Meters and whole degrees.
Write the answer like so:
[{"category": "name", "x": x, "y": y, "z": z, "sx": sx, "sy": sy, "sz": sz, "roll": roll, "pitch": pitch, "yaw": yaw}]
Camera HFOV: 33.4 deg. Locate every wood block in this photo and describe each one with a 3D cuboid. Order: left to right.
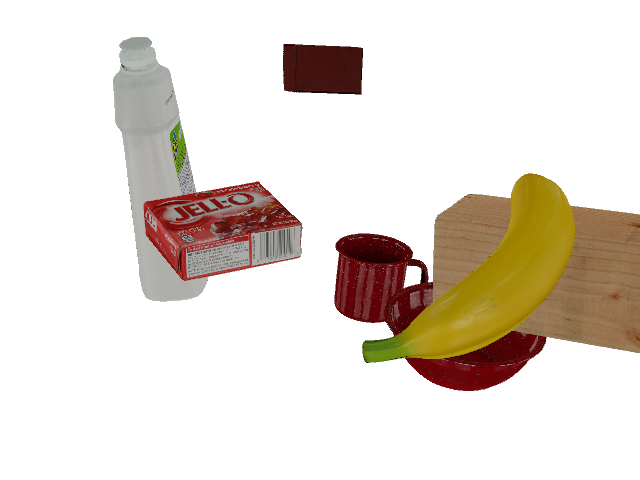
[{"category": "wood block", "x": 0.204, "y": 0.024, "z": 0.877, "sx": 0.206, "sy": 0.090, "sz": 0.090, "roll": 9, "pitch": 20, "yaw": 26}]

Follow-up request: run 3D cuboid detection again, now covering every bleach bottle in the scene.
[{"category": "bleach bottle", "x": -0.150, "y": -0.070, "z": 0.987, "sx": 0.068, "sy": 0.251, "sz": 0.102, "roll": -4, "pitch": 34, "yaw": 0}]

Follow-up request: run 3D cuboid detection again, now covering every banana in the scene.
[{"category": "banana", "x": 0.100, "y": 0.010, "z": 0.585, "sx": 0.070, "sy": 0.037, "sz": 0.197, "roll": 15, "pitch": 36, "yaw": 32}]

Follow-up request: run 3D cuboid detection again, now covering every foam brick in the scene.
[{"category": "foam brick", "x": 0.002, "y": -0.187, "z": 1.164, "sx": 0.078, "sy": 0.051, "sz": 0.053, "roll": 0, "pitch": 11, "yaw": -16}]

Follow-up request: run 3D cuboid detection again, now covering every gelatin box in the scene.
[{"category": "gelatin box", "x": -0.067, "y": -0.008, "z": 0.725, "sx": 0.089, "sy": 0.030, "sz": 0.073, "roll": -11, "pitch": 30, "yaw": -24}]

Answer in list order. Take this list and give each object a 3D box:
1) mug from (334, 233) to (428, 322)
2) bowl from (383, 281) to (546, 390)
[{"category": "mug", "x": 0.072, "y": 0.047, "z": 1.289, "sx": 0.117, "sy": 0.081, "sz": 0.093, "roll": 2, "pitch": 23, "yaw": -9}, {"category": "bowl", "x": 0.141, "y": 0.102, "z": 1.068, "sx": 0.162, "sy": 0.055, "sz": 0.162, "roll": 5, "pitch": 26, "yaw": -3}]
